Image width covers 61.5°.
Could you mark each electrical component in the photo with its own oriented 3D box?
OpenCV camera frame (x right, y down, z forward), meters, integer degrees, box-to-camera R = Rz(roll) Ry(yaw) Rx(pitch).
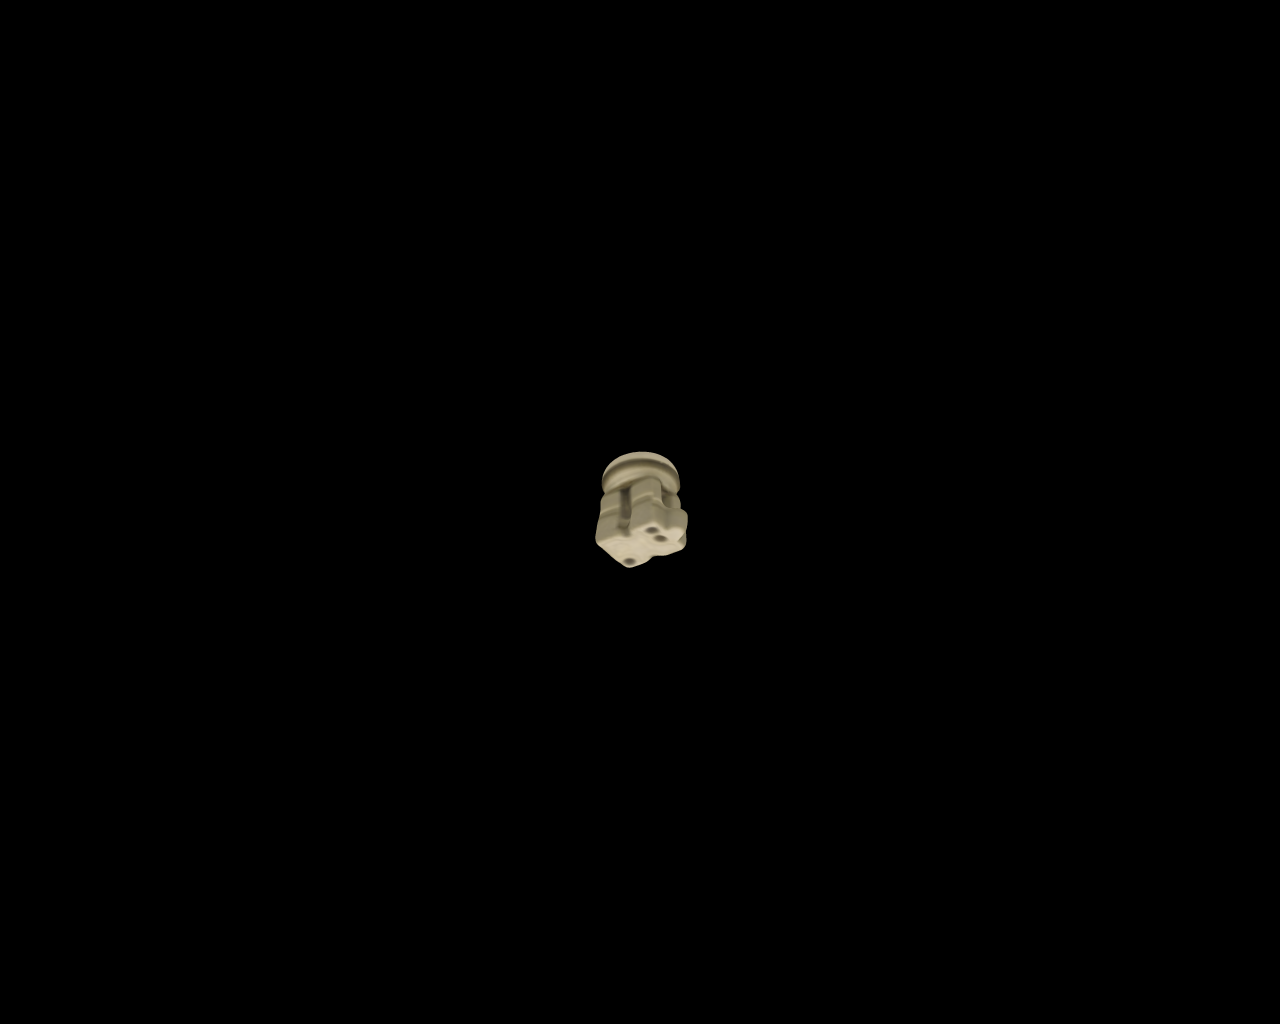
[{"bbox_3d":[0.001,-0.003,0.650,0.066,0.055,0.048,-21,-41,26],"label":"electrical component"}]
